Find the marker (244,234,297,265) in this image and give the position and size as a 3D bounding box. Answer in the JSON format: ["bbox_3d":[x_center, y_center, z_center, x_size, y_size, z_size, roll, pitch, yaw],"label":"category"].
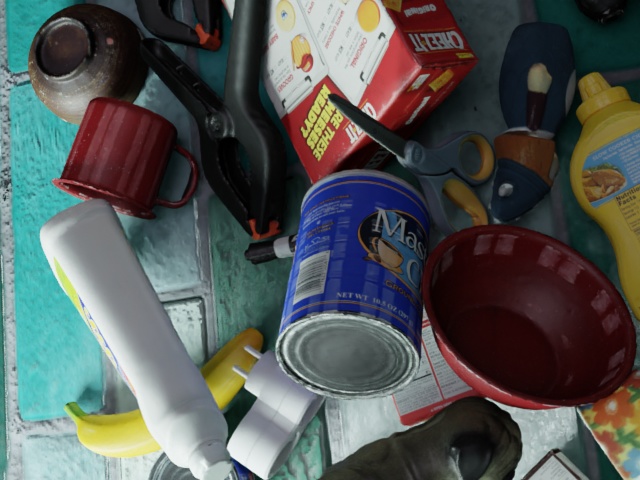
[{"bbox_3d":[-0.006,0.001,0.883,0.121,0.020,0.020,-12,76,17],"label":"marker"}]

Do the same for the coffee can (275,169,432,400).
[{"bbox_3d":[0.028,0.032,0.790,0.103,0.102,0.140,-7,46,18],"label":"coffee can"}]

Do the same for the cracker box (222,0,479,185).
[{"bbox_3d":[0.013,-0.174,0.841,0.164,0.071,0.214,-48,63,49],"label":"cracker box"}]

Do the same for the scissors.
[{"bbox_3d":[0.078,-0.074,0.789,0.016,0.201,0.096,1,55,42],"label":"scissors"}]

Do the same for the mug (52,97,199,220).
[{"bbox_3d":[-0.161,-0.067,0.920,0.117,0.093,0.081,19,80,-7],"label":"mug"}]

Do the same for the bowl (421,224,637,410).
[{"bbox_3d":[0.142,0.066,0.773,0.162,0.161,0.055,44,140,21],"label":"bowl"}]

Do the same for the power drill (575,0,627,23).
[{"bbox_3d":[0.134,-0.228,0.858,0.188,0.057,0.184,-23,75,12],"label":"power drill"}]

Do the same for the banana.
[{"bbox_3d":[-0.130,0.137,0.891,0.198,0.037,0.069,-22,74,14],"label":"banana"}]

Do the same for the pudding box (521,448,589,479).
[{"bbox_3d":[0.178,0.221,0.767,0.090,0.039,0.113,-46,71,6],"label":"pudding box"}]

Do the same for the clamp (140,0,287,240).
[{"bbox_3d":[-0.069,-0.106,0.882,0.165,0.036,0.210,-28,82,48],"label":"clamp"}]

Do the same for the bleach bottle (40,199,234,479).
[{"bbox_3d":[-0.138,0.083,0.840,0.068,0.102,0.251,-27,53,-15],"label":"bleach bottle"}]

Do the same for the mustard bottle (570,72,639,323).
[{"bbox_3d":[0.239,-0.039,0.783,0.096,0.058,0.192,-27,72,15],"label":"mustard bottle"}]

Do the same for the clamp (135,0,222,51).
[{"bbox_3d":[-0.138,-0.246,0.964,0.171,0.039,0.120,43,108,16],"label":"clamp"}]

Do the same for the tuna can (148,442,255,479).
[{"bbox_3d":[-0.097,0.204,0.869,0.086,0.033,0.086,-4,79,19],"label":"tuna can"}]

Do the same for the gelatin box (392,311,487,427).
[{"bbox_3d":[0.085,0.091,0.828,0.073,0.030,0.089,-23,74,15],"label":"gelatin box"}]
